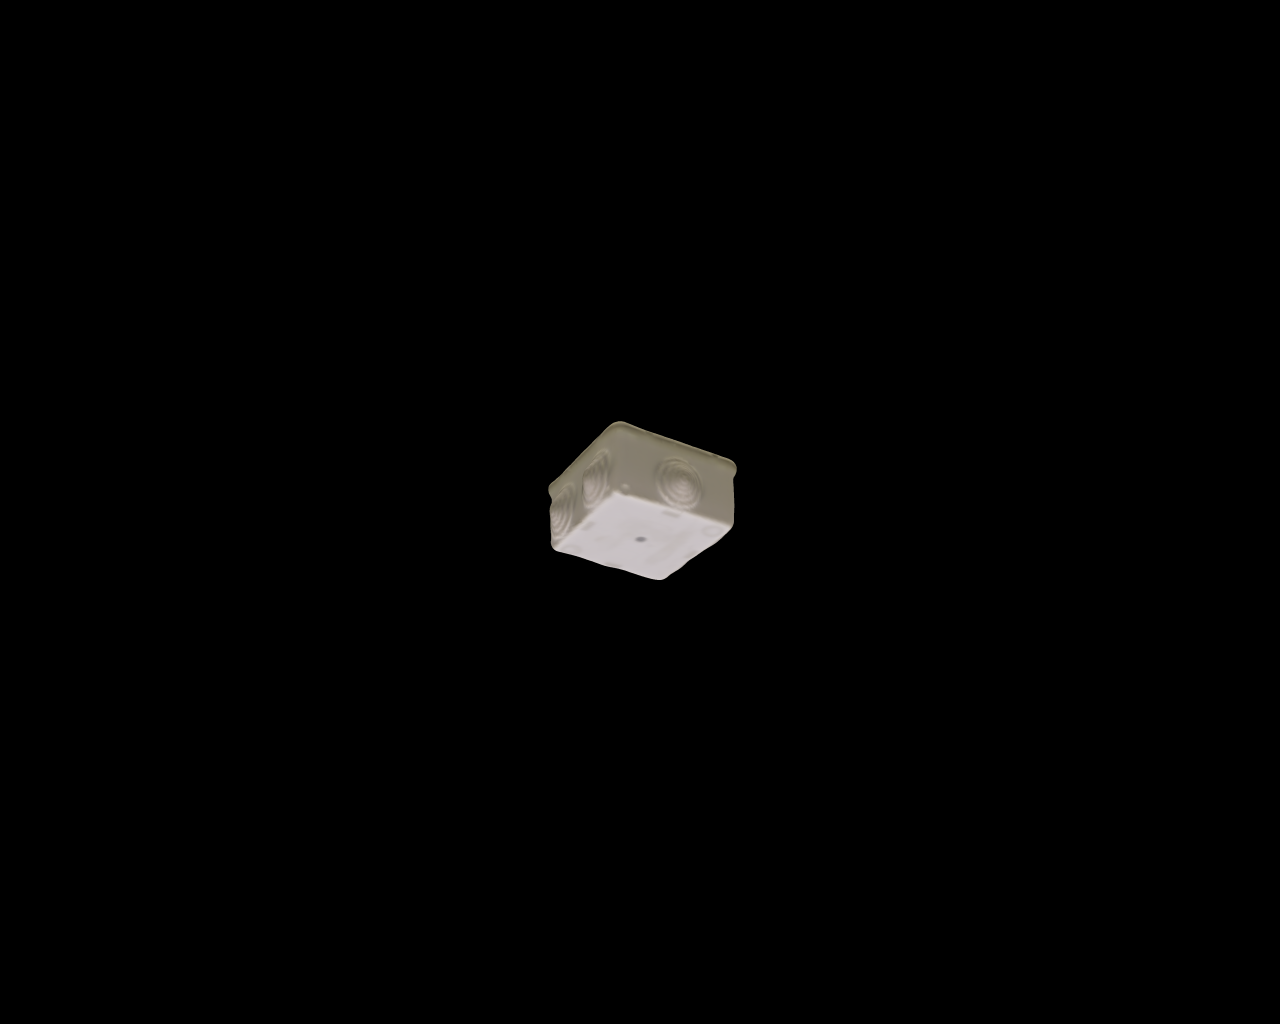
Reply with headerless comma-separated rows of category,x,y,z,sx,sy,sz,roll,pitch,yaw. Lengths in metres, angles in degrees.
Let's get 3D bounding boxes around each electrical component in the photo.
electrical component,0.001,-0.003,0.650,0.100,0.048,0.099,18,-35,-27
